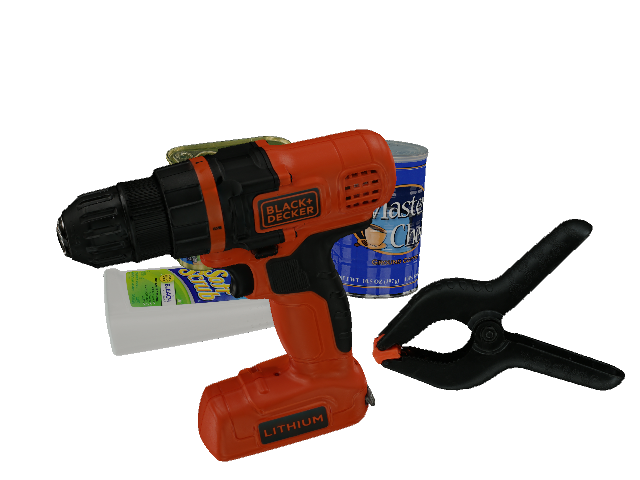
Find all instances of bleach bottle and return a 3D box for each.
[{"bbox_3d":[-0.106,0.062,1.168,0.250,0.068,0.102,-8,36,-8],"label":"bleach bottle"}]

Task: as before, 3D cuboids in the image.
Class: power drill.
[{"bbox_3d":[-0.043,0.035,0.605,0.184,0.188,0.057,-13,34,-13],"label":"power drill"}]

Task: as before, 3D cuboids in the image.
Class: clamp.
[{"bbox_3d":[0.125,0.068,0.739,0.171,0.120,0.039,-22,2,12],"label":"clamp"}]

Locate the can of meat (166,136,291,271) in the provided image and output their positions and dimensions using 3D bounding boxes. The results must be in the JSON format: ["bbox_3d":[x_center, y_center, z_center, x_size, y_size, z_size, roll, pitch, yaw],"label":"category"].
[{"bbox_3d":[-0.067,-0.029,0.832,0.102,0.084,0.057,-9,31,-22],"label":"can of meat"}]

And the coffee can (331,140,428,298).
[{"bbox_3d":[0.051,-0.024,1.056,0.103,0.140,0.103,3,14,-1],"label":"coffee can"}]
